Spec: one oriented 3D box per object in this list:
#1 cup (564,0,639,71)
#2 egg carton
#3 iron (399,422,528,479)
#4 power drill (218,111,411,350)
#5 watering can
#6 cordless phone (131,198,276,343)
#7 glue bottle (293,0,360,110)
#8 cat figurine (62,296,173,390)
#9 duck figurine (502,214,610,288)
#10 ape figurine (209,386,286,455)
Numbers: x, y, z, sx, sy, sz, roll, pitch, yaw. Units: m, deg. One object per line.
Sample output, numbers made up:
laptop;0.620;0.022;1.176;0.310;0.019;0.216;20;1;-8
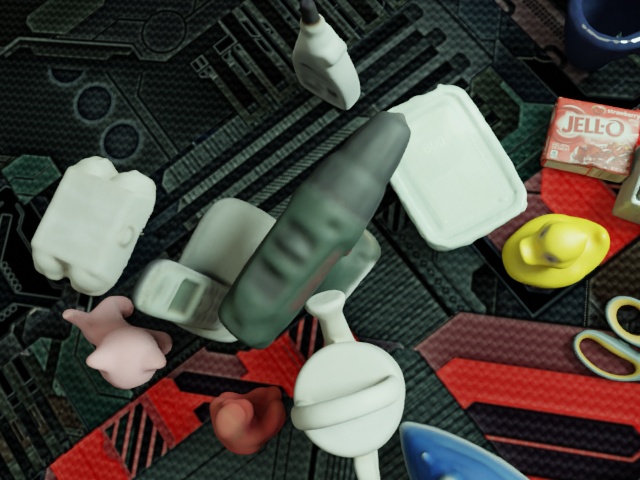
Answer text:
cup;0.307;-0.213;0.601;0.092;0.095;0.117;-43;77;-2
egg carton;-0.254;-0.016;0.652;0.107;0.069;0.150;21;83;11
iron;0.162;0.270;0.505;0.118;0.141;0.258;-45;77;-2
power drill;0.005;0.002;0.543;0.075;0.208;0.230;38;86;13
watering can;0.023;0.136;0.522;0.101;0.194;0.172;-36;77;0
cordless phone;-0.107;0.023;0.565;0.094;0.185;0.148;22;83;11
glue bottle;0.001;-0.197;0.599;0.078;0.173;0.037;35;86;13
cat figurine;-0.212;0.110;0.598;0.127;0.118;0.067;34;86;12
duck figurine;0.241;0.006;0.573;0.104;0.086;0.077;-13;78;5
ape figurine;-0.079;0.181;0.580;0.077;0.092;0.076;24;83;12
